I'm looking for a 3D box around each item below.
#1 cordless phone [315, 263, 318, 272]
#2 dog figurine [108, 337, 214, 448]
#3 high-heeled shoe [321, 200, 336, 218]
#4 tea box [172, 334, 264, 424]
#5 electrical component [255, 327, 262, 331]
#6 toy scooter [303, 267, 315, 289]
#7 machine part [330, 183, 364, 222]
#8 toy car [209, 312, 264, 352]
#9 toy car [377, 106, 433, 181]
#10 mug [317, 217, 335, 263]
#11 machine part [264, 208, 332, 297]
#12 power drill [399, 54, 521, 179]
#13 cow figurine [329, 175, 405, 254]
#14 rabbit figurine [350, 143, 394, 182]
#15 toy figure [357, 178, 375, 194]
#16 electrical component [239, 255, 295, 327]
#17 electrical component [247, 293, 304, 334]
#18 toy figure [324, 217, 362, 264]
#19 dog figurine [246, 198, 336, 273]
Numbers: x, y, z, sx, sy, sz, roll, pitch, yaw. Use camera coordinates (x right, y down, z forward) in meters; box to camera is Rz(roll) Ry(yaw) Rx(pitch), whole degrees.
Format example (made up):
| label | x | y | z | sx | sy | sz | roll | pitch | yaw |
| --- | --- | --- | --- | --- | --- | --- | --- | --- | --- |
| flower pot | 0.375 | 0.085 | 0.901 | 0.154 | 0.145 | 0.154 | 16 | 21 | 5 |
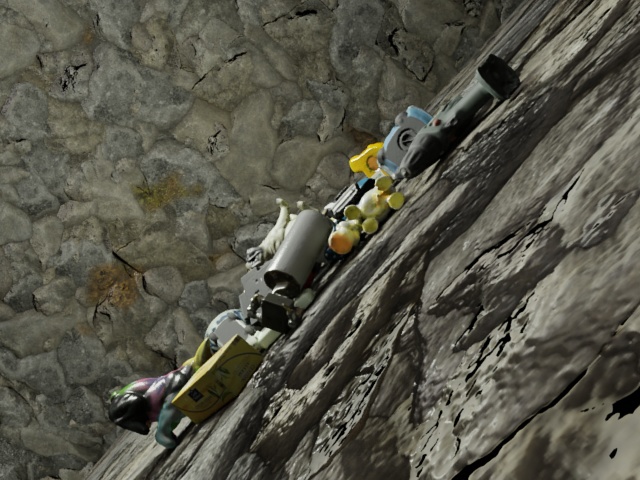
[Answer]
| label | x | y | z | sx | sy | sz | roll | pitch | yaw |
| --- | --- | --- | --- | --- | --- | --- | --- | --- | --- |
| cordless phone | -0.079 | 0.096 | 1.381 | 0.147 | 0.089 | 0.184 | -115 | 38 | -54 |
| dog figurine | -0.294 | 0.287 | 1.080 | 0.219 | 0.191 | 0.108 | -65 | 3 | -19 |
| high-heeled shoe | 0.018 | -0.022 | 1.453 | 0.248 | 0.086 | 0.145 | -51 | 5 | 22 |
| tea box | -0.184 | 0.251 | 0.959 | 0.169 | 0.068 | 0.098 | -42 | 7 | 43 |
| electrical component | -0.160 | 0.221 | 1.339 | 0.063 | 0.021 | 0.094 | -50 | 5 | -23 |
| toy scooter | -0.085 | 0.119 | 1.162 | 0.184 | 0.075 | 0.135 | -37 | 20 | 47 |
| machine part | 0.053 | -0.077 | 1.080 | 0.084 | 0.039 | 0.139 | -53 | 4 | 5 |
| toy car | -0.171 | 0.203 | 1.098 | 0.073 | 0.056 | 0.202 | -47 | 22 | -14 |
| toy car | 0.208 | -0.210 | 1.209 | 0.161 | 0.109 | 0.103 | -58 | -23 | 18 |
| mug | -0.002 | -0.004 | 1.159 | 0.109 | 0.107 | 0.081 | -55 | 19 | 24 |
| machine part | -0.040 | 0.023 | 1.032 | 0.079 | 0.079 | 0.243 | -43 | 16 | 51 |
| power drill | 0.249 | -0.217 | 0.959 | 0.232 | 0.086 | 0.207 | -47 | -5 | -39 |
| cow figurine | 0.082 | -0.043 | 1.013 | 0.167 | 0.068 | 0.098 | -44 | -2 | 4 |
| rabbit figurine | 0.178 | -0.209 | 1.352 | 0.162 | 0.122 | 0.173 | -53 | -19 | 27 |
| toy figure | 0.104 | -0.091 | 1.202 | 0.089 | 0.082 | 0.180 | -36 | -4 | -16 |
| electrical component | -0.106 | 0.111 | 1.088 | 0.134 | 0.115 | 0.058 | -38 | -37 | 29 |
| electrical component | -0.080 | 0.126 | 0.932 | 0.045 | 0.102 | 0.078 | -50 | -22 | -58 |
| toy figure | 0.047 | -0.003 | 1.080 | 0.058 | 0.064 | 0.154 | -5 | 28 | 20 |
| dog figurine | -0.068 | 0.018 | 1.236 | 0.173 | 0.121 | 0.190 | 8 | 65 | 42 |
